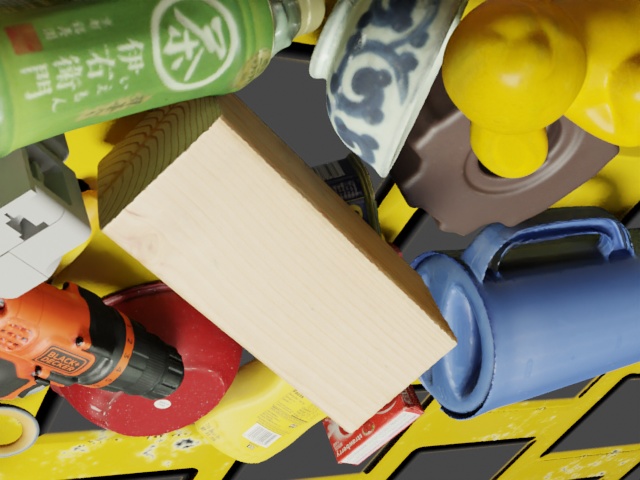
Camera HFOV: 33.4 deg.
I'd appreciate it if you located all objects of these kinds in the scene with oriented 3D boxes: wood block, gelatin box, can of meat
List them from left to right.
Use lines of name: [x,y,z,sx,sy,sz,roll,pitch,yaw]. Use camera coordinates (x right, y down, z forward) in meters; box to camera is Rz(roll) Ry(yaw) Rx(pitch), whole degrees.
wood block: [-0.024,0.009,0.629,0.091,0.090,0.206,-42,118,10]
can of meat: [-0.005,0.001,0.715,0.084,0.057,0.102,-15,122,-7]
gelatin box: [0.041,0.143,0.937,0.030,0.073,0.089,18,128,-43]

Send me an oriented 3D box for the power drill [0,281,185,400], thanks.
power drill: [-0.202,0.098,0.688,0.188,0.057,0.184,-35,142,15]

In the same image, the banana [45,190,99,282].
banana: [-0.221,0.023,0.652,0.197,0.037,0.069,-17,148,-9]

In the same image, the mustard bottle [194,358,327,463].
mustard bottle: [-0.007,0.109,0.875,0.192,0.058,0.096,-36,134,17]

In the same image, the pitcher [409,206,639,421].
pitcher: [0.198,0.049,0.864,0.242,0.145,0.149,-10,175,-26]

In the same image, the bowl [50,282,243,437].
bowl: [-0.122,0.100,0.800,0.162,0.055,0.162,-15,145,-11]

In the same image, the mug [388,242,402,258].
mug: [0.020,0.048,0.795,0.117,0.093,0.081,-46,159,-24]

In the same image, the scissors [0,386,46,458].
scissors: [-0.285,0.126,0.746,0.201,0.016,0.096,-14,117,-15]
